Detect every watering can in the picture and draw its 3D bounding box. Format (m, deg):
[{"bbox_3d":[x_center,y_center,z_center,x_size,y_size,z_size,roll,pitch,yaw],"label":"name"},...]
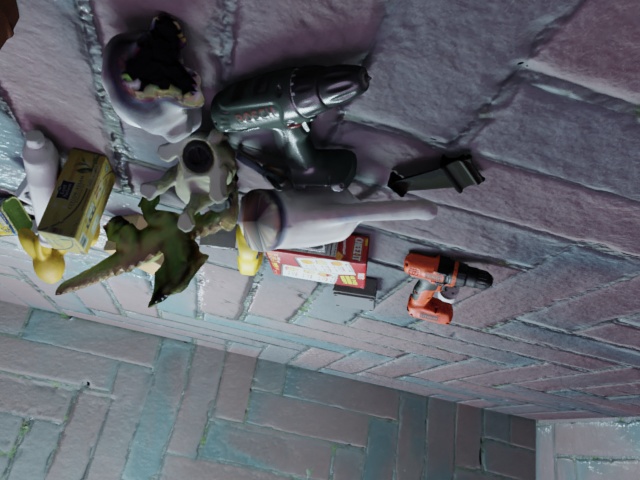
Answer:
[{"bbox_3d":[0.002,-0.041,0.816,0.225,0.104,0.347,-8,-176,-27],"label":"watering can"}]

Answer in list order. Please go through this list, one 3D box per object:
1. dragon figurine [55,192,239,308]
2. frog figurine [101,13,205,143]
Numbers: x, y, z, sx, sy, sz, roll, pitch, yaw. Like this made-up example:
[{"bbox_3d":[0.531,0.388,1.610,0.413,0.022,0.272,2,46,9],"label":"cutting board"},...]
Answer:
[{"bbox_3d":[-0.318,0.032,0.976,0.120,0.412,0.246,54,173,-38],"label":"dragon figurine"},{"bbox_3d":[-0.209,-0.185,0.650,0.137,0.124,0.158,50,158,-5],"label":"frog figurine"}]
